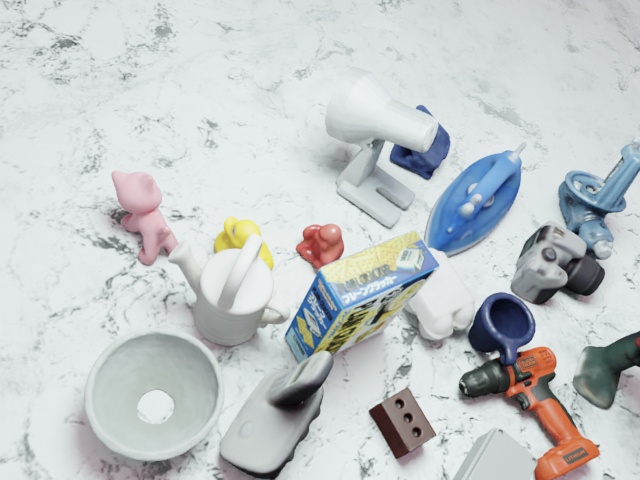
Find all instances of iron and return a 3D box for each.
[{"bbox_3d":[0.282,-0.074,1.018,0.118,0.141,0.259,40,56,9],"label":"iron"}]

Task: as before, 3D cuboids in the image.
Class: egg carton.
[{"bbox_3d":[0.181,0.086,0.930,0.107,0.069,0.150,-20,67,-27],"label":"egg carton"}]

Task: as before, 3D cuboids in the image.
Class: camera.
[{"bbox_3d":[0.431,0.048,1.014,0.137,0.100,0.143,31,55,3],"label":"camera"}]

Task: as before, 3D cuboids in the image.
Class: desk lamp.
[{"bbox_3d":[0.098,-0.162,0.971,0.203,0.213,0.118,35,55,6],"label":"desk lamp"}]

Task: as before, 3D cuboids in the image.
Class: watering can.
[{"bbox_3d":[-0.121,0.061,0.773,0.173,0.194,0.101,9,57,-12],"label":"watering can"}]

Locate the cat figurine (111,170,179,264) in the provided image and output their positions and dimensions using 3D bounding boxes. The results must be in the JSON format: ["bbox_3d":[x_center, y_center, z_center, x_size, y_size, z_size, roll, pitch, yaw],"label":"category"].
[{"bbox_3d":[-0.255,-0.045,0.844,0.067,0.117,0.127,-26,69,-29],"label":"cat figurine"}]

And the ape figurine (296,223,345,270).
[{"bbox_3d":[0.008,0.003,0.913,0.076,0.092,0.077,2,58,-16],"label":"ape figurine"}]

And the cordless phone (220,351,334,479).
[{"bbox_3d":[-0.047,0.211,0.708,0.094,0.185,0.148,30,55,3],"label":"cordless phone"}]

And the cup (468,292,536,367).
[{"bbox_3d":[0.278,0.153,0.903,0.092,0.095,0.118,12,56,-10],"label":"cup"}]

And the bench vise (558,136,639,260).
[{"bbox_3d":[0.529,-0.070,1.046,0.122,0.219,0.207,-1,59,-18],"label":"bench vise"}]

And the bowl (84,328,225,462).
[{"bbox_3d":[-0.209,0.201,0.730,0.168,0.074,0.167,8,57,-13],"label":"bowl"}]

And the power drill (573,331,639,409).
[{"bbox_3d":[0.490,0.182,0.882,0.075,0.208,0.230,34,55,5],"label":"power drill"}]

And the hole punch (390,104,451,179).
[{"bbox_3d":[0.202,-0.190,1.097,0.101,0.091,0.109,26,55,0],"label":"hole punch"}]

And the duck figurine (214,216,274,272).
[{"bbox_3d":[-0.112,0.006,0.877,0.104,0.086,0.078,41,56,10],"label":"duck figurine"}]
